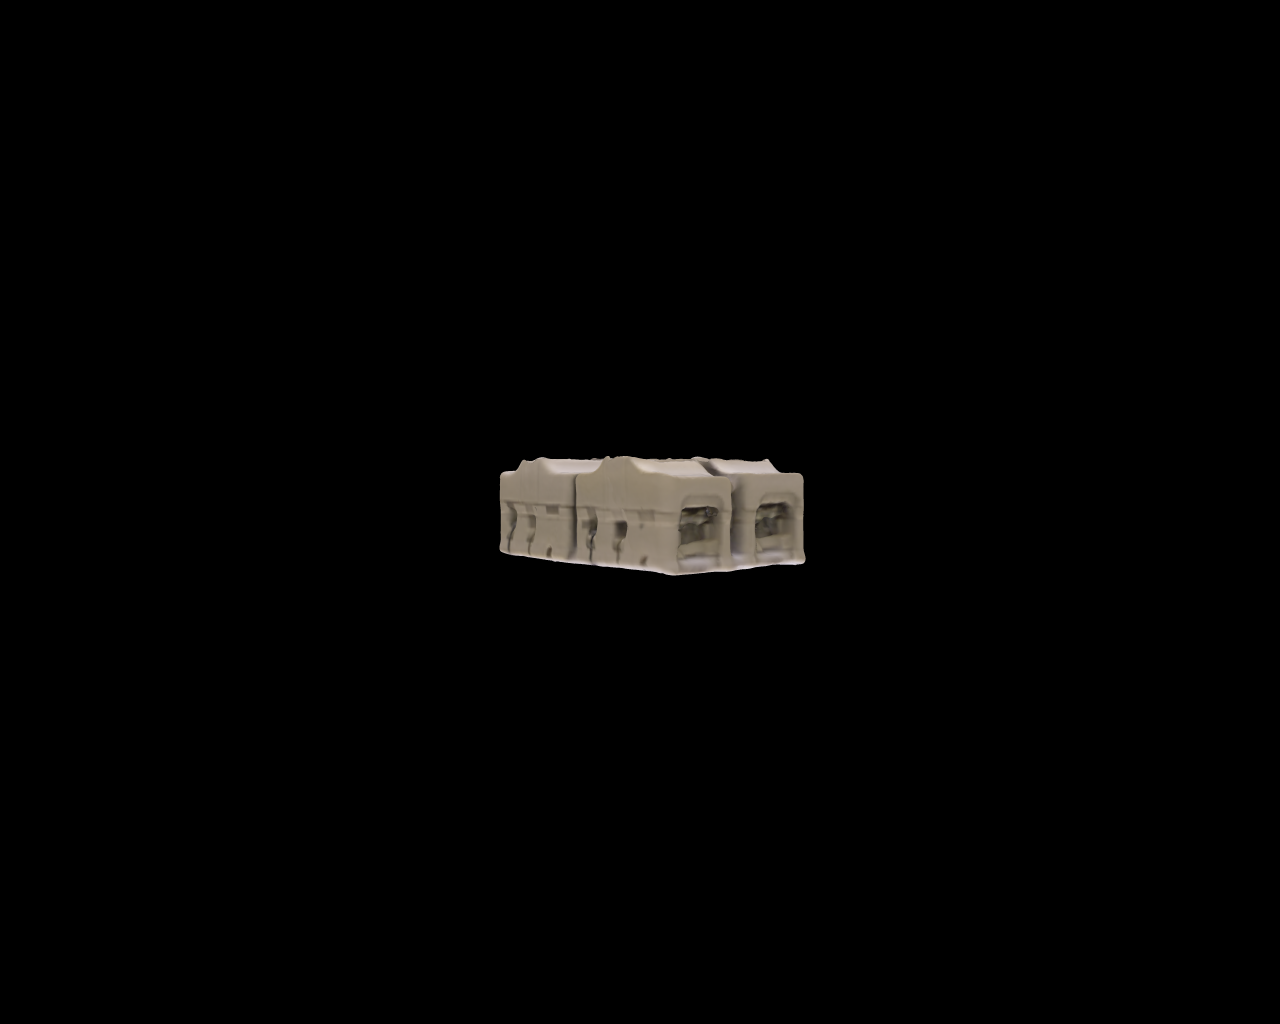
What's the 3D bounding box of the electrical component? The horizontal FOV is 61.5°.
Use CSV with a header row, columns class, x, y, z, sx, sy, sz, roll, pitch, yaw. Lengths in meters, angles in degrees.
class,x,y,z,sx,sy,sz,roll,pitch,yaw
electrical component,0.001,-0.003,0.650,0.105,0.060,0.186,-2,3,-36
